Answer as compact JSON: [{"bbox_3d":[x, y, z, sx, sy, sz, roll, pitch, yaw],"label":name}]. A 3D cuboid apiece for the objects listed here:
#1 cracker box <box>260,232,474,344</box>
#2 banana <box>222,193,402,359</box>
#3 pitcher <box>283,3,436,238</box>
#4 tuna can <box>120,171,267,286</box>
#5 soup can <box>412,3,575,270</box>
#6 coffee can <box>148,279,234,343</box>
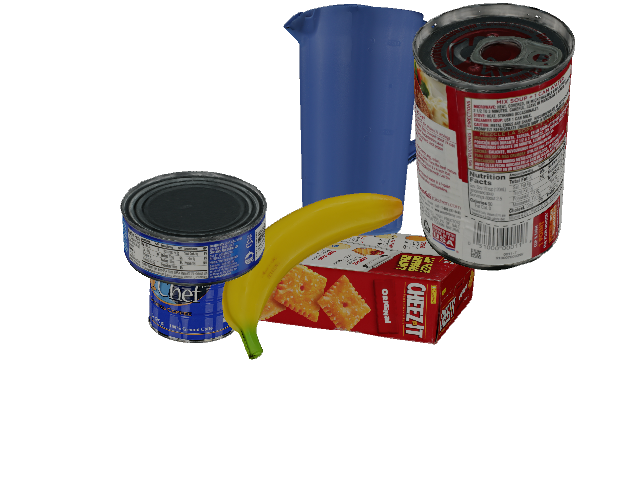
[{"bbox_3d":[0.034,0.039,1.071,0.214,0.072,0.164,7,15,19],"label":"cracker box"},{"bbox_3d":[-0.016,0.012,0.836,0.197,0.069,0.037,-44,-7,-31],"label":"banana"},{"bbox_3d":[0.049,-0.128,1.144,0.149,0.243,0.144,5,8,24],"label":"pitcher"},{"bbox_3d":[-0.075,-0.008,0.636,0.086,0.034,0.086,2,29,-1],"label":"tuna can"},{"bbox_3d":[0.077,-0.045,0.481,0.068,0.102,0.068,-4,40,4],"label":"soup can"},{"bbox_3d":[-0.139,0.028,1.189,0.103,0.140,0.103,4,25,-2],"label":"coffee can"}]
